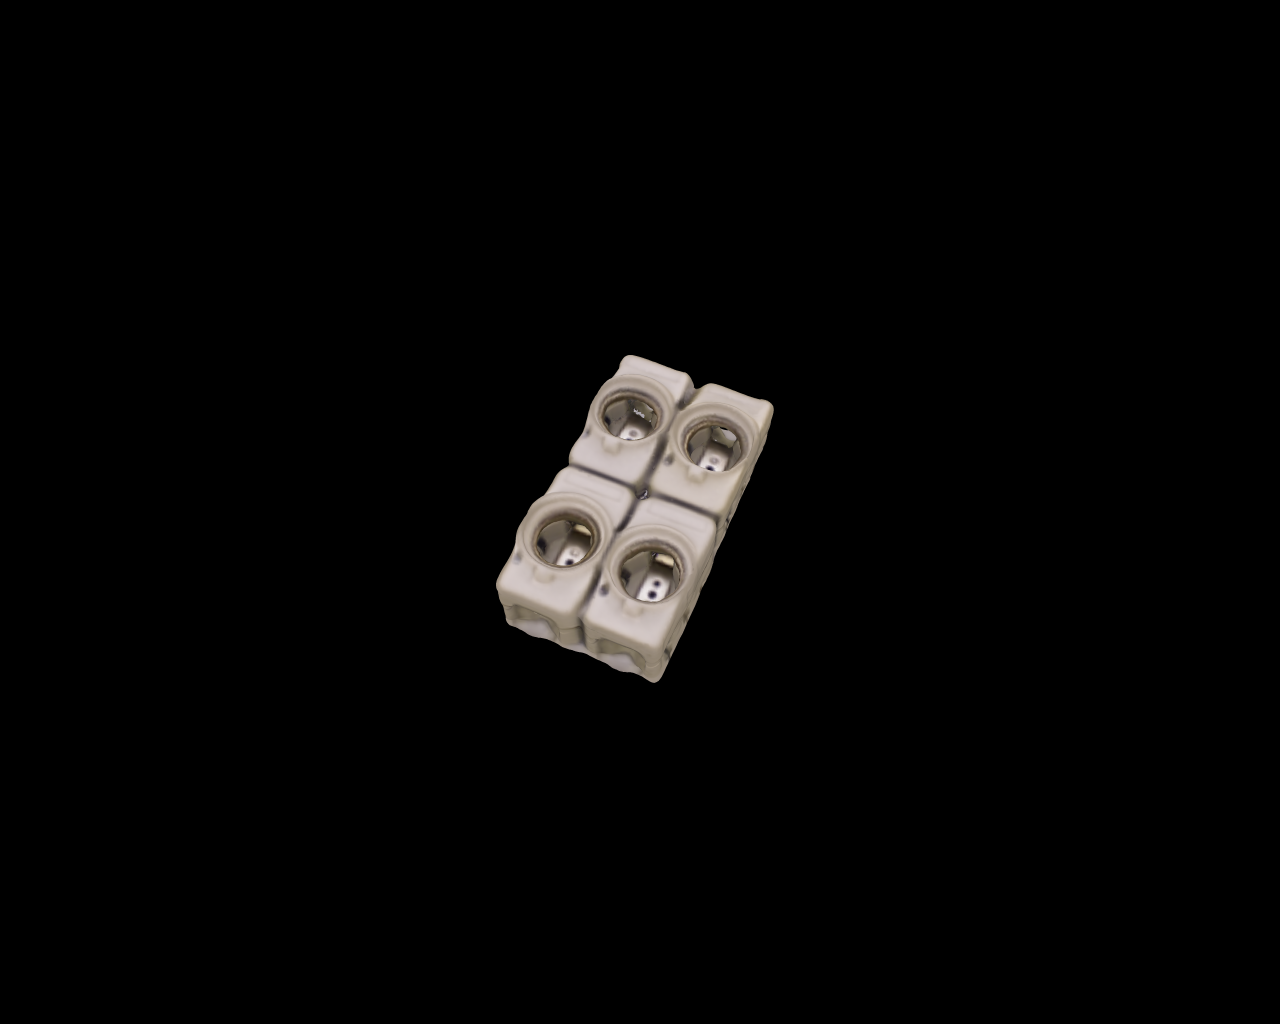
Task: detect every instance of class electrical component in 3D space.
[{"bbox_3d":[0.001,-0.003,0.650,0.105,0.186,0.060,21,-28,12],"label":"electrical component"}]
